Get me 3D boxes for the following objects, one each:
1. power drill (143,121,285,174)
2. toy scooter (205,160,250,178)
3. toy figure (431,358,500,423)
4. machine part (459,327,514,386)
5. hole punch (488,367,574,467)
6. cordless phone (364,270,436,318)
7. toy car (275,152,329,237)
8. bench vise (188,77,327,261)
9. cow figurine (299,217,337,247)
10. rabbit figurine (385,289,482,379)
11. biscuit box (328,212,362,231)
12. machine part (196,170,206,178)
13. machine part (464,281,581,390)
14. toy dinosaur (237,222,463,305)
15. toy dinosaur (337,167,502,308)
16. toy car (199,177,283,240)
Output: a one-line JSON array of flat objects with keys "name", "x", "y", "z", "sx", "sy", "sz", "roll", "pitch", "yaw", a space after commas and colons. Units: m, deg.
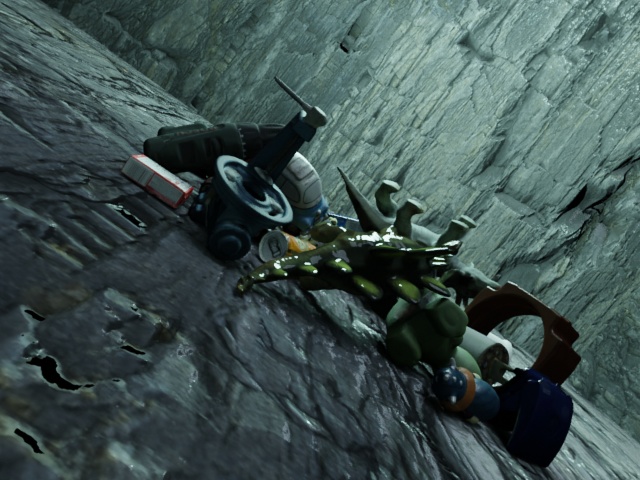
[{"name": "power drill", "x": -0.187, "y": -0.159, "z": 0.907, "sx": 0.232, "sy": 0.085, "sz": 0.207, "roll": -17, "pitch": 24, "yaw": -24}, {"name": "toy scooter", "x": -0.159, "y": -0.123, "z": 1.113, "sx": 0.135, "sy": 0.075, "sz": 0.184, "roll": 60, "pitch": 24, "yaw": -19}, {"name": "toy figure", "x": 0.195, "y": 0.209, "z": 0.733, "sx": 0.154, "sy": 0.058, "sz": 0.064, "roll": 34, "pitch": 27, "yaw": -39}, {"name": "machine part", "x": 0.237, "y": 0.182, "z": 0.930, "sx": 0.079, "sy": 0.079, "sz": 0.243, "roll": 33, "pitch": -3, "yaw": -31}, {"name": "hole punch", "x": 0.315, "y": 0.261, "z": 0.792, "sx": 0.142, "sy": 0.115, "sz": 0.092, "roll": 32, "pitch": 16, "yaw": -30}, {"name": "cordless phone", "x": 0.189, "y": 0.107, "z": 1.050, "sx": 0.184, "sy": 0.146, "sz": 0.089, "roll": 35, "pitch": 16, "yaw": -16}, {"name": "toy car", "x": -0.053, "y": -0.088, "z": 0.871, "sx": 0.162, "sy": 0.103, "sz": 0.109, "roll": 41, "pitch": 51, "yaw": 10}, {"name": "bench vise", "x": -0.078, "y": -0.085, "z": 0.706, "sx": 0.129, "sy": 0.240, "sz": 0.224, "roll": 39, "pitch": 21, "yaw": -14}, {"name": "cow figurine", "x": -0.001, "y": -0.002, "z": 1.058, "sx": 0.068, "sy": 0.098, "sz": 0.167, "roll": 43, "pitch": 6, "yaw": 0}, {"name": "rabbit figurine", "x": 0.175, "y": 0.170, "z": 0.830, "sx": 0.170, "sy": 0.121, "sz": 0.159, "roll": 54, "pitch": -3, "yaw": -10}, {"name": "biscuit box", "x": 0.014, "y": -0.033, "z": 1.200, "sx": 0.203, "sy": 0.059, "sz": 0.063, "roll": 14, "pitch": 5, "yaw": 5}, {"name": "machine part", "x": -0.232, "y": -0.147, "z": 1.147, "sx": 0.138, "sy": 0.039, "sz": 0.084, "roll": 28, "pitch": 5, "yaw": -46}, {"name": "machine part", "x": 0.333, "y": 0.192, "z": 0.951, "sx": 0.087, "sy": 0.201, "sz": 0.201, "roll": 35, "pitch": 6, "yaw": -31}, {"name": "toy dinosaur", "x": 0.062, "y": 0.032, "z": 0.757, "sx": 0.471, "sy": 0.105, "sz": 0.199, "roll": -7, "pitch": 10, "yaw": -37}, {"name": "toy dinosaur", "x": 0.186, "y": 0.008, "z": 1.106, "sx": 0.405, "sy": 0.192, "sz": 0.131, "roll": 25, "pitch": 18, "yaw": 0}, {"name": "toy car", "x": -0.119, "y": -0.040, "z": 0.918, "sx": 0.202, "sy": 0.053, "sz": 0.089, "roll": 36, "pitch": 4, "yaw": 9}]
